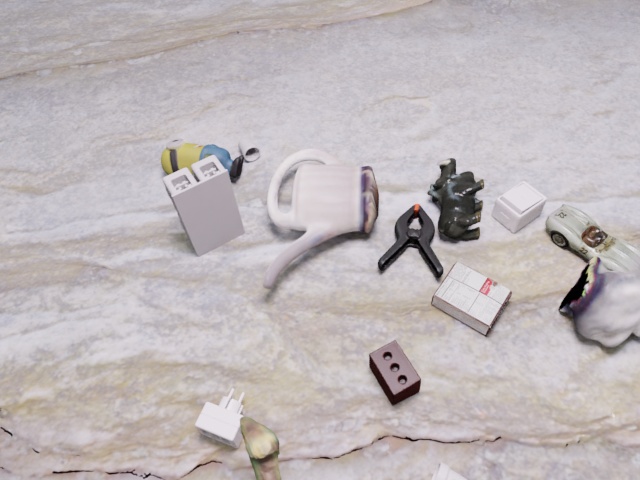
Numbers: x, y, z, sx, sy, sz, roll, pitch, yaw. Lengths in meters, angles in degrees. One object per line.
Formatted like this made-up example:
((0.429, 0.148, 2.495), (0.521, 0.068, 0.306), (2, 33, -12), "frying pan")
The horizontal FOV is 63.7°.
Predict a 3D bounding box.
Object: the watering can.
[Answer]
((0.003, -0.051, 1.007), (0.224, 0.101, 0.356), (2, 53, 4), "watering can")

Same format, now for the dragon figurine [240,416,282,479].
((-0.058, 0.413, 0.582), (0.122, 0.237, 0.420), (-6, 51, -7), "dragon figurine")

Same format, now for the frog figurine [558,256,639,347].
((0.501, 0.116, 0.847), (0.160, 0.122, 0.137), (27, 92, 12), "frog figurine")
